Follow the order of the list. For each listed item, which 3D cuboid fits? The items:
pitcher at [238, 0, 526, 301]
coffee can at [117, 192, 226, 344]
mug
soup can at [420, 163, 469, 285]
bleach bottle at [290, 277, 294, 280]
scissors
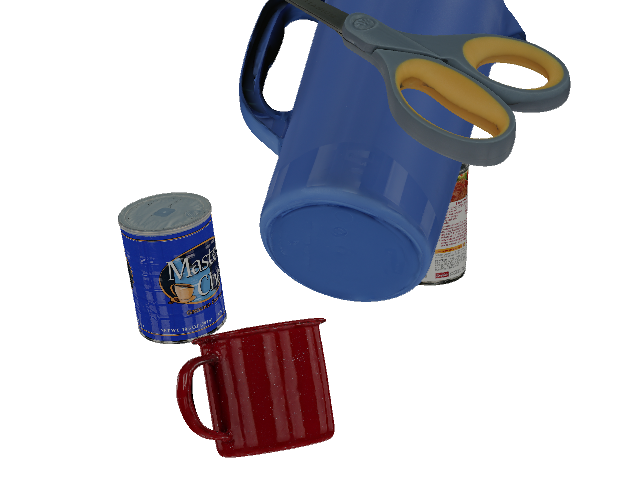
[{"bbox_3d":[0.031,-0.085,0.714,0.149,0.242,0.145,-21,-52,40],"label":"pitcher"},{"bbox_3d":[-0.164,0.030,1.195,0.103,0.140,0.103,-5,25,2],"label":"coffee can"},{"bbox_3d":[-0.045,0.101,0.717,0.117,0.081,0.093,-3,-10,-43],"label":"mug"},{"bbox_3d":[0.095,-0.020,0.933,0.068,0.102,0.068,-2,23,0],"label":"soup can"},{"bbox_3d":[0.024,-0.072,1.145,0.103,0.251,0.067,17,18,38],"label":"bleach bottle"},{"bbox_3d":[0.042,-0.103,0.525,0.096,0.016,0.202,-19,47,-21],"label":"scissors"}]
